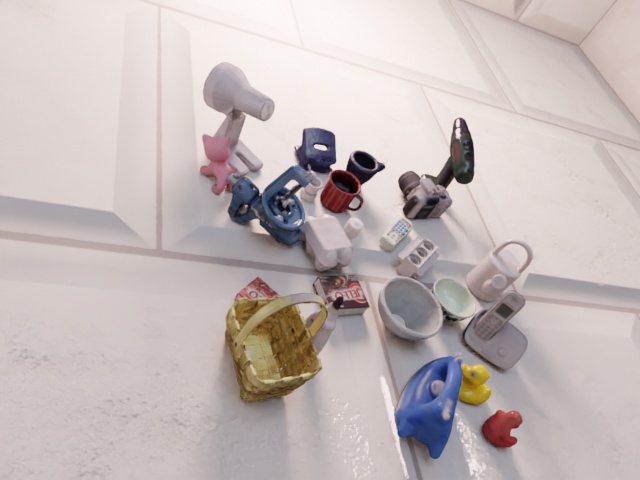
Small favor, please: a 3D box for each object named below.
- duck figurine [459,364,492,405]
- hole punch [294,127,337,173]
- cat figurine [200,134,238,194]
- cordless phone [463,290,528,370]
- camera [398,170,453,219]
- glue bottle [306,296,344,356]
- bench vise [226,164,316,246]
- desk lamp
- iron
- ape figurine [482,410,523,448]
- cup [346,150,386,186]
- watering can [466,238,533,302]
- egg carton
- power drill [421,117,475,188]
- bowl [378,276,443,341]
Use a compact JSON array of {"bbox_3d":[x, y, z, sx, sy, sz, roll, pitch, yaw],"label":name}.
[{"bbox_3d":[0.347,0.316,1.286,0.104,0.086,0.077,32,42,-2],"label":"duck figurine"},{"bbox_3d":[-0.004,-0.250,1.592,0.109,0.091,0.101,4,50,-28],"label":"hole punch"},{"bbox_3d":[-0.238,-0.194,1.377,0.067,0.117,0.127,-19,63,-41],"label":"cat figurine"},{"bbox_3d":[0.447,0.212,1.370,0.147,0.185,0.094,35,42,2],"label":"cordless phone"},{"bbox_3d":[0.300,-0.142,1.670,0.144,0.100,0.136,-4,54,-34],"label":"camera"},{"bbox_3d":[0.007,0.166,1.152,0.037,0.173,0.078,11,46,-23],"label":"glue bottle"},{"bbox_3d":[-0.110,-0.098,1.291,0.208,0.219,0.121,19,44,-15],"label":"bench vise"},{"bbox_3d":[-0.204,-0.305,1.430,0.203,0.213,0.118,44,43,12],"label":"desk lamp"},{"bbox_3d":[0.252,0.311,1.191,0.118,0.141,0.259,33,42,0],"label":"iron"},{"bbox_3d":[0.401,0.400,1.237,0.076,0.092,0.078,18,44,-16],"label":"ape figurine"},{"bbox_3d":[0.118,-0.189,1.608,0.118,0.095,0.091,2,50,-30],"label":"cup"},{"bbox_3d":[0.481,0.076,1.510,0.101,0.194,0.173,22,43,-12],"label":"watering can"},{"bbox_3d":[0.013,0.005,1.382,0.107,0.069,0.150,-9,57,-37],"label":"egg carton"},{"bbox_3d":[0.391,-0.231,1.729,0.076,0.208,0.229,14,45,-20],"label":"power drill"},{"bbox_3d":[0.199,0.172,1.337,0.168,0.074,0.167,17,44,-17],"label":"bowl"}]
